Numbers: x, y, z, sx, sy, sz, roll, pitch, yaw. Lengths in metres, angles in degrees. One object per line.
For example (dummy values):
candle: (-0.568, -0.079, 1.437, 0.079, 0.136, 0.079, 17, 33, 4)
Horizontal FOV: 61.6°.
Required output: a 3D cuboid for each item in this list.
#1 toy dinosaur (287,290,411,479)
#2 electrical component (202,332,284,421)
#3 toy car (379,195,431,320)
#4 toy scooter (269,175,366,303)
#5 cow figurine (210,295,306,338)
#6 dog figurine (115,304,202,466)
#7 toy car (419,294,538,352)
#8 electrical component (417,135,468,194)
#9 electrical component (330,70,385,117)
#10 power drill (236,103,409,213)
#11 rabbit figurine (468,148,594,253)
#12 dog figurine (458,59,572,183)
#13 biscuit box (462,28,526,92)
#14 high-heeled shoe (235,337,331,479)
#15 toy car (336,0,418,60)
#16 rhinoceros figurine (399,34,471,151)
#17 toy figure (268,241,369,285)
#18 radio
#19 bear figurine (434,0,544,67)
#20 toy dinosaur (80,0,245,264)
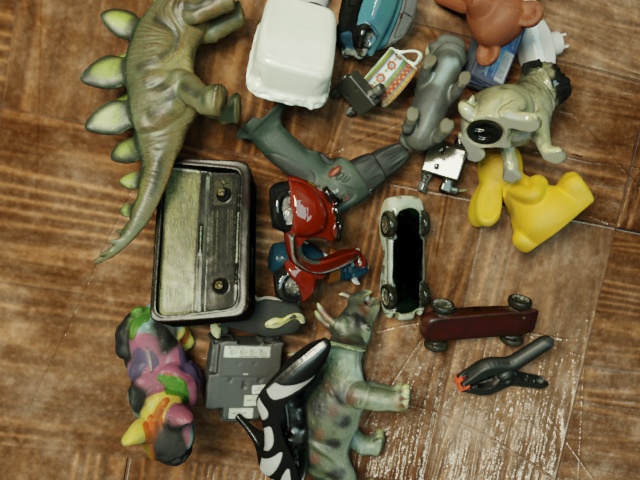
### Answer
toy dinosaur: (0.020, 0.282, 0.842, 0.192, 0.131, 0.404, 18, 101, 5)
electrical component: (-0.121, 0.211, 0.827, 0.115, 0.058, 0.134, 6, 96, -16)
toy car: (0.134, 0.030, 0.857, 0.073, 0.056, 0.201, -3, 98, -16)
toy scooter: (-0.002, -0.002, 0.758, 0.135, 0.075, 0.183, -5, 106, -8)
cow figurine: (-0.108, 0.113, 0.804, 0.167, 0.098, 0.068, -1, 103, -10)
dog figurine: (-0.221, 0.195, 0.734, 0.108, 0.219, 0.191, -16, 100, -11)
toy car: (0.261, 0.134, 0.890, 0.202, 0.053, 0.089, -4, 113, -10)
electrical component: (0.205, -0.119, 0.858, 0.078, 0.045, 0.102, 13, 92, 18)
electrical component: (0.056, -0.219, 0.796, 0.063, 0.094, 0.021, 48, 62, -13)
power drill: (-0.007, -0.131, 0.808, 0.232, 0.086, 0.207, -41, 109, 0)
rabbit figurine: (0.311, -0.076, 0.860, 0.162, 0.122, 0.173, -37, 87, 6)
dog figurine: (0.279, -0.206, 0.780, 0.172, 0.121, 0.190, 35, 58, -32)
biscuit box: (0.282, -0.332, 0.834, 0.059, 0.063, 0.202, 20, 93, -12)
high-heeled shoe: (-0.023, 0.250, 0.750, 0.145, 0.086, 0.248, 43, 122, 3)
toy car: (0.090, -0.340, 0.783, 0.103, 0.109, 0.161, 5, 105, -27)
rhinoceros figurine: (0.176, -0.222, 0.802, 0.073, 0.112, 0.190, 18, 80, 5)
toy figure: (-0.001, 0.035, 0.834, 0.154, 0.058, 0.064, 9, 101, -15)
radio: (-0.157, 0.004, 0.752, 0.131, 0.073, 0.229, -1, 77, 0)
bear figurine: (0.213, -0.355, 0.760, 0.132, 0.120, 0.196, 11, 54, -39)
toy dinosaur: (-0.209, -0.198, 0.724, 0.199, 0.105, 0.471, 3, 77, 10)
